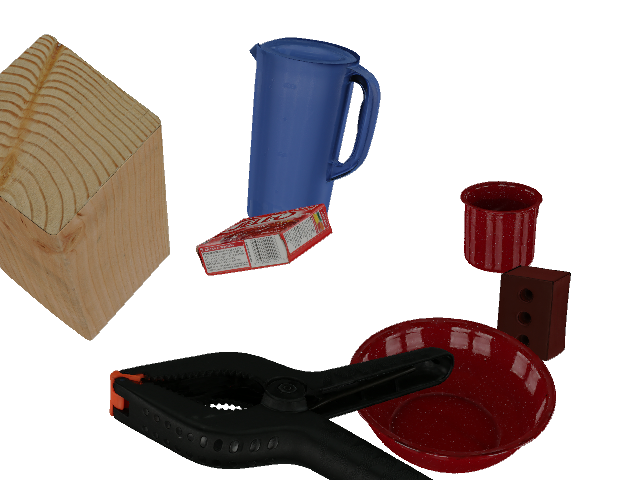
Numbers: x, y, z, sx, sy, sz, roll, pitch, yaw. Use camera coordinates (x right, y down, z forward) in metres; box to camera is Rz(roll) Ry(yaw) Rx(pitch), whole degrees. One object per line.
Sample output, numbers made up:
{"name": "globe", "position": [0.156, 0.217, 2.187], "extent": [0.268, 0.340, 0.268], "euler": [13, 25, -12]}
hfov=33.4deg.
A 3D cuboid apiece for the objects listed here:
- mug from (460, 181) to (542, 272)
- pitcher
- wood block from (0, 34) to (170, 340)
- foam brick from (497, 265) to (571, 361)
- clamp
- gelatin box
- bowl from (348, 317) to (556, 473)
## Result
{"name": "mug", "position": [0.217, -0.019, 1.249], "extent": [0.093, 0.081, 0.117], "euler": [20, 33, 38]}
{"name": "pitcher", "position": [-0.021, -0.133, 1.386], "extent": [0.144, 0.243, 0.149], "euler": [0, 24, -19]}
{"name": "wood block", "position": [-0.158, -0.023, 0.672], "extent": [0.090, 0.090, 0.206], "euler": [38, -20, 8]}
{"name": "foam brick", "position": [0.198, 0.067, 0.994], "extent": [0.053, 0.078, 0.051], "euler": [8, 13, 30]}
{"name": "clamp", "position": [-0.014, 0.096, 0.616], "extent": [0.210, 0.036, 0.164], "euler": [9, 24, 7]}
{"name": "gelatin box", "position": [-0.046, -0.001, 0.882], "extent": [0.089, 0.030, 0.073], "euler": [-9, 15, 34]}
{"name": "bowl", "position": [0.100, 0.130, 0.840], "extent": [0.162, 0.055, 0.162], "euler": [1, 35, -1]}
